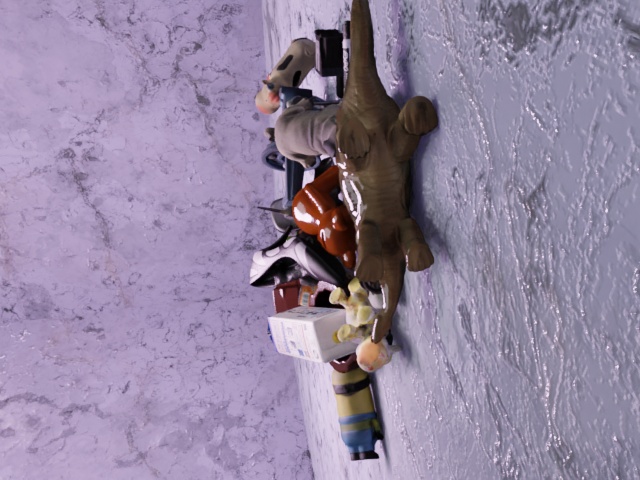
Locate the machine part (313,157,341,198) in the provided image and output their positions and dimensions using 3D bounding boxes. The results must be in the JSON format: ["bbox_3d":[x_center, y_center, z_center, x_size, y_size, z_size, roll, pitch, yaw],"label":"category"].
[{"bbox_3d":[0.008,-0.122,1.165,0.039,0.084,0.139,53,-151,-42],"label":"machine part"}]

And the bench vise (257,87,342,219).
[{"bbox_3d":[-0.049,-0.164,1.039,0.223,0.129,0.240,144,131,-66],"label":"bench vise"}]

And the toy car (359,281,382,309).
[{"bbox_3d":[0.079,-0.001,0.783,0.073,0.056,0.201,102,162,-85],"label":"toy car"}]

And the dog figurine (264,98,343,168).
[{"bbox_3d":[-0.006,-0.168,0.869,0.191,0.172,0.121,-98,-8,-74],"label":"dog figurine"}]

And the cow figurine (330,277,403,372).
[{"bbox_3d":[0.078,0.142,0.825,0.098,0.068,0.167,41,-158,-35],"label":"cow figurine"}]

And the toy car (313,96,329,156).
[{"bbox_3d":[-0.026,-0.261,1.174,0.161,0.109,0.103,107,179,-52],"label":"toy car"}]

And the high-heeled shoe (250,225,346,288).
[{"bbox_3d":[-0.051,0.064,0.943,0.145,0.086,0.249,-58,33,6],"label":"high-heeled shoe"}]

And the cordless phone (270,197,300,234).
[{"bbox_3d":[-0.034,-0.057,1.216,0.184,0.147,0.088,-136,33,-79],"label":"cordless phone"}]

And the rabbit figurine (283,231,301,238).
[{"bbox_3d":[-0.020,-0.005,1.403,0.170,0.121,0.159,7,-111,-80],"label":"rabbit figurine"}]

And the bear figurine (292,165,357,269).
[{"bbox_3d":[0.034,-0.042,0.915,0.196,0.132,0.120,28,142,58],"label":"bear figurine"}]

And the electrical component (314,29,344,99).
[{"bbox_3d":[0.018,-0.322,0.987,0.075,0.048,0.119,-108,16,-58],"label":"electrical component"}]

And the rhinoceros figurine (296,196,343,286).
[{"bbox_3d":[-0.002,-0.003,1.047,0.073,0.112,0.190,-3,74,40],"label":"rhinoceros figurine"}]

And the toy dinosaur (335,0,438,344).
[{"bbox_3d":[0.063,-0.110,0.649,0.198,0.105,0.470,-133,42,-83],"label":"toy dinosaur"}]

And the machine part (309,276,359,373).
[{"bbox_3d":[0.044,0.152,0.985,0.180,0.056,0.179,29,124,55],"label":"machine part"}]

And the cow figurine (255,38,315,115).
[{"bbox_3d":[-0.071,-0.361,1.194,0.195,0.085,0.127,-53,18,-1],"label":"cow figurine"}]

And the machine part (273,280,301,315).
[{"bbox_3d":[-0.048,0.180,1.481,0.201,0.087,0.201,-16,-83,-71],"label":"machine part"}]

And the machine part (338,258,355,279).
[{"bbox_3d":[0.021,0.046,1.148,0.243,0.079,0.079,-109,15,-54],"label":"machine part"}]

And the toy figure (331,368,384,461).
[{"bbox_3d":[0.070,0.321,1.015,0.089,0.082,0.180,95,168,-69],"label":"toy figure"}]
